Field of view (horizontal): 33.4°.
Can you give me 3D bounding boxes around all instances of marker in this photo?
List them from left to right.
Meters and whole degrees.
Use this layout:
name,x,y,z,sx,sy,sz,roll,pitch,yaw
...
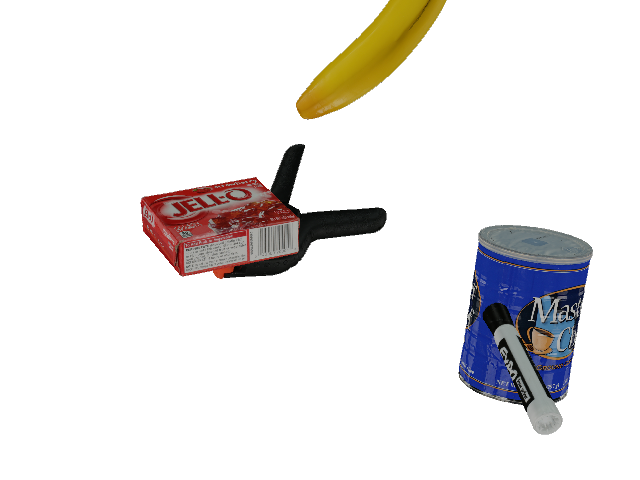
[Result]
name,x,y,z,sx,sy,sz,roll,pitch,yaw
marker,0.132,0.081,0.710,0.020,0.020,0.121,0,33,-10

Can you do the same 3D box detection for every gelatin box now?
name,x,y,z,sx,sy,sz,roll,pitch,yaw
gelatin box,-0.069,-0.011,0.724,0.089,0.030,0.073,-11,30,-24

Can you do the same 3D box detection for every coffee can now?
name,x,y,z,sx,sy,sz,roll,pitch,yaw
coffee can,0.187,0.066,0.984,0.103,0.140,0.103,6,16,-2

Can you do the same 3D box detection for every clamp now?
name,x,y,z,sx,sy,sz,roll,pitch,yaw
clamp,-0.037,-0.025,0.968,0.171,0.039,0.120,-25,54,-32

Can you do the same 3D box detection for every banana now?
name,x,y,z,sx,sy,sz,roll,pitch,yaw
banana,0.052,-0.165,0.799,0.070,0.197,0.037,4,-34,45
